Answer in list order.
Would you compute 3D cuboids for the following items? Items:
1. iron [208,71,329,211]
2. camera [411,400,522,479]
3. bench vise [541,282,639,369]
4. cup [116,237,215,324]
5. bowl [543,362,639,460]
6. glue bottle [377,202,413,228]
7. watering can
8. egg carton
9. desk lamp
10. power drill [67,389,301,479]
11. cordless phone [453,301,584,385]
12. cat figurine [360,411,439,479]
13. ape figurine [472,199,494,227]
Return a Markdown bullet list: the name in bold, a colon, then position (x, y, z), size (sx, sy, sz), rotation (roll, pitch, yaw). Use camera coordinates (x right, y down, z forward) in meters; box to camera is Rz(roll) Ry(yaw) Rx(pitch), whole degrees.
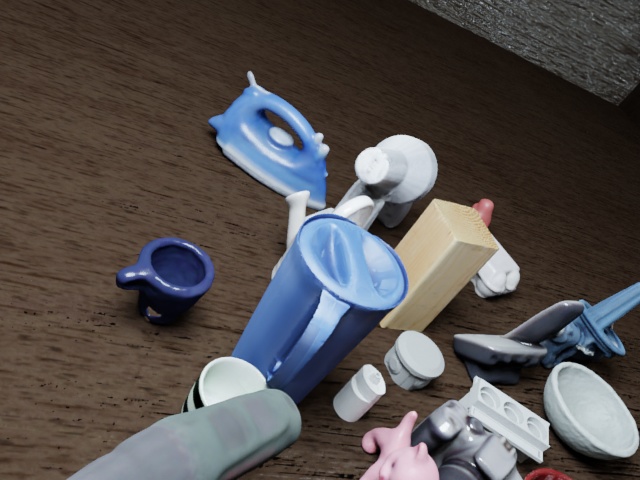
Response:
- **iron**: position (-0.065, -0.180, 1.033), size (0.258, 0.141, 0.119), rotation (37, 36, 4)
- **camera**: position (0.173, 0.288, 0.715), size (0.143, 0.100, 0.137), rotation (48, 38, 18)
- **bench vise**: position (0.502, 0.154, 1.025), size (0.208, 0.219, 0.121), rotation (-9, 53, -43)
- **cup**: position (-0.196, 0.060, 0.694), size (0.118, 0.095, 0.091), rotation (-8, 53, -43)
- **bowl**: position (0.425, 0.289, 0.934), size (0.168, 0.074, 0.167), rotation (21, 38, -17)
- **glue bottle**: position (0.161, -0.106, 1.098), size (0.078, 0.173, 0.037), rotation (48, 38, 19)
- **watering can**: position (0.006, 0.003, 0.833), size (0.173, 0.194, 0.101), rotation (36, 36, 3)
- **egg carton**: position (0.326, 0.046, 1.142), size (0.107, 0.069, 0.150), rotation (-5, 51, -41)
- **desk lamp**: position (0.083, -0.076, 0.968), size (0.117, 0.213, 0.204), rotation (46, 37, 16)
- **power drill**: position (-0.126, 0.210, 0.478), size (0.230, 0.208, 0.075), rotation (-16, 58, -47)
- **cordless phone**: position (0.319, 0.147, 0.920), size (0.148, 0.185, 0.094), rotation (5, 44, -34)
- **cat figurine**: position (0.100, 0.262, 0.673), size (0.067, 0.117, 0.128), rotation (26, 36, -11)
- **ape figurine**: position (0.345, -0.052, 1.250), size (0.078, 0.092, 0.076), rotation (19, 38, -20)
